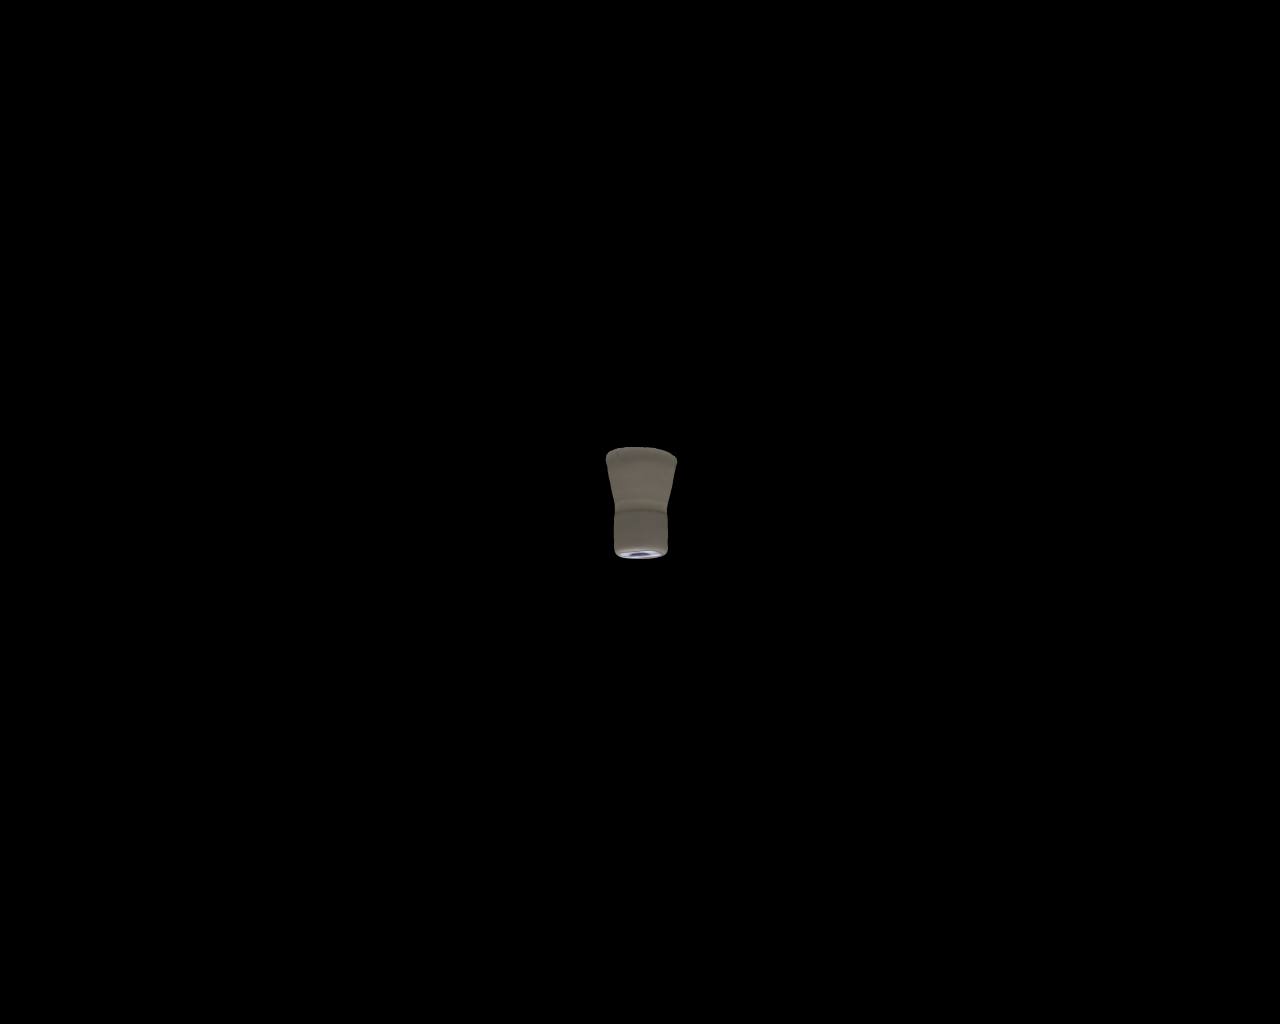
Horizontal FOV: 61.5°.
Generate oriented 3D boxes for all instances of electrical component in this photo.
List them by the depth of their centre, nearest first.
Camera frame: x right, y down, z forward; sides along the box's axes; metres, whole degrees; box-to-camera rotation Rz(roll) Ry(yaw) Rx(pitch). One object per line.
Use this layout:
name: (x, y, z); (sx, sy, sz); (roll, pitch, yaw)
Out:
electrical component: (0.001, -0.003, 0.650); (0.044, 0.065, 0.044); (0, -14, 0)
